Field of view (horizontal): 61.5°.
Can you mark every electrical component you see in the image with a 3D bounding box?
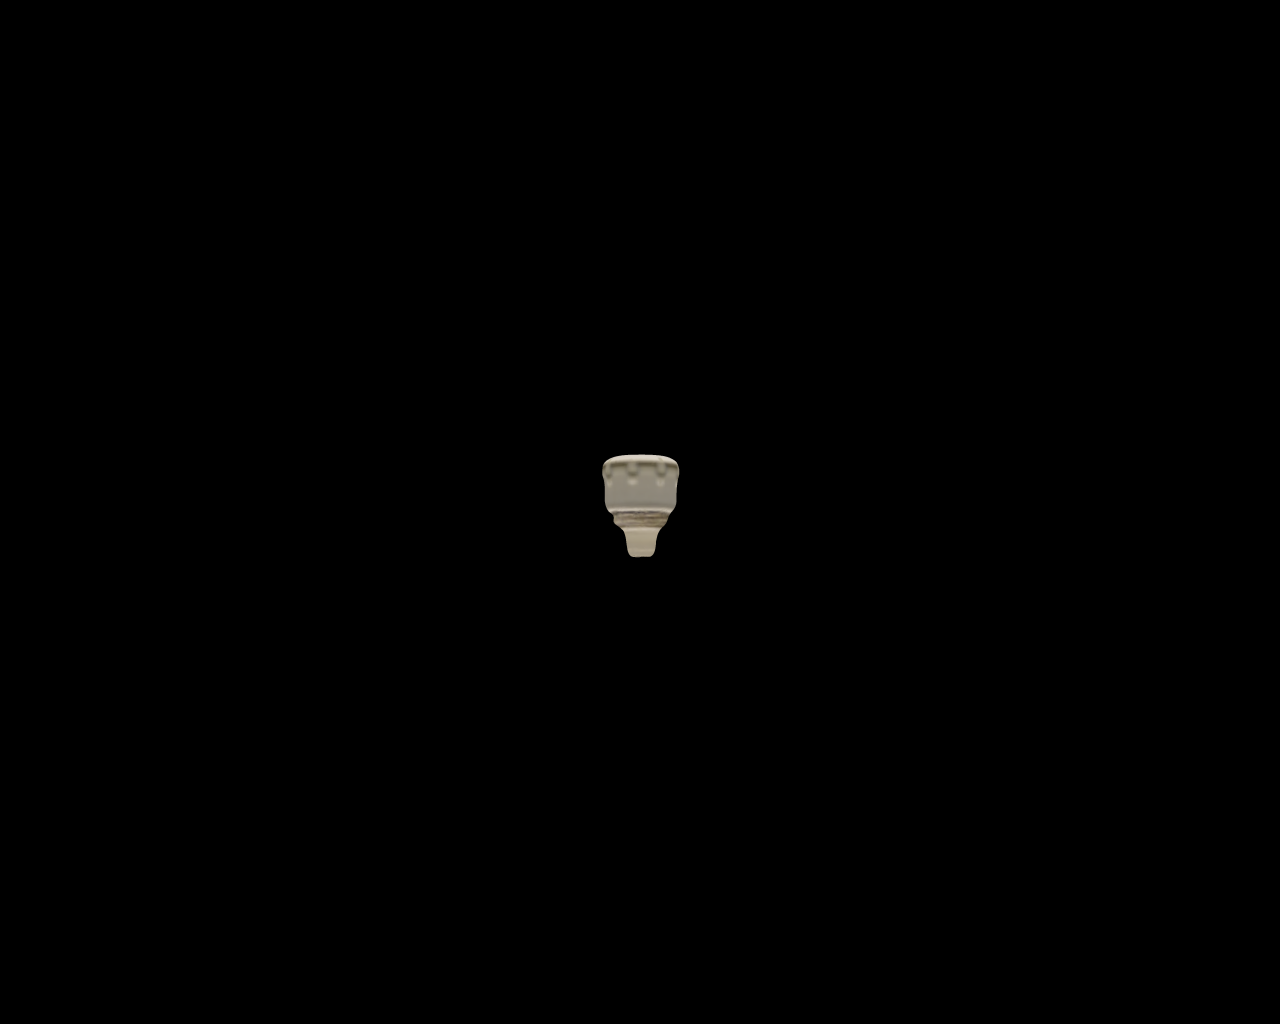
[{"bbox_3d":[0.001,-0.003,0.650,0.048,0.062,0.048,0,-3,0],"label":"electrical component"}]
